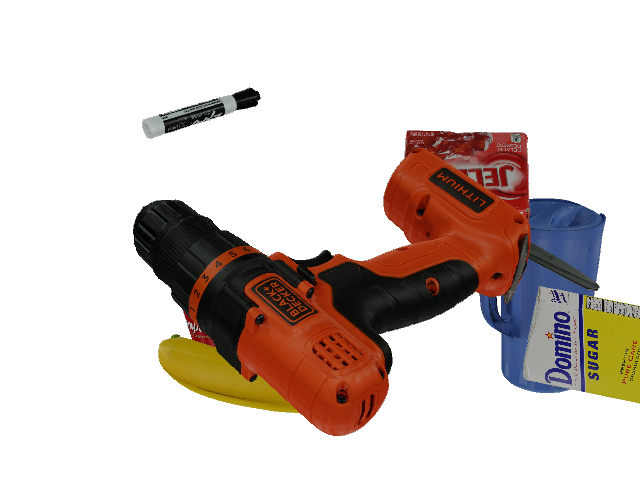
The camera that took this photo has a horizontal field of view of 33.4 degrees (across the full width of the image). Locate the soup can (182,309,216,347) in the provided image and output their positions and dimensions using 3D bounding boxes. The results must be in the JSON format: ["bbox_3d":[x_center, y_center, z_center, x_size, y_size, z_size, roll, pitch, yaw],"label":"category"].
[{"bbox_3d":[-0.106,0.101,1.151,0.068,0.102,0.068,-11,25,5],"label":"soup can"}]

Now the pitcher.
[{"bbox_3d":[0.289,0.075,1.402,0.149,0.243,0.144,5,20,15],"label":"pitcher"}]

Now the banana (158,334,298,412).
[{"bbox_3d":[-0.054,0.100,0.816,0.198,0.037,0.069,12,26,28],"label":"banana"}]

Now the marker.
[{"bbox_3d":[-0.112,-0.123,1.020,0.120,0.020,0.020,-21,9,-26],"label":"marker"}]

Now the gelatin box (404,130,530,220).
[{"bbox_3d":[0.104,-0.043,0.763,0.089,0.073,0.030,2,-37,6],"label":"gelatin box"}]

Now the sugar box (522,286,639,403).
[{"bbox_3d":[0.297,0.110,1.066,0.176,0.093,0.048,9,22,8],"label":"sugar box"}]

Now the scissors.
[{"bbox_3d":[0.146,0.001,0.955,0.096,0.016,0.202,-25,47,-18],"label":"scissors"}]

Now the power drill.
[{"bbox_3d":[0.011,0.011,0.603,0.187,0.057,0.185,-27,52,-33],"label":"power drill"}]
